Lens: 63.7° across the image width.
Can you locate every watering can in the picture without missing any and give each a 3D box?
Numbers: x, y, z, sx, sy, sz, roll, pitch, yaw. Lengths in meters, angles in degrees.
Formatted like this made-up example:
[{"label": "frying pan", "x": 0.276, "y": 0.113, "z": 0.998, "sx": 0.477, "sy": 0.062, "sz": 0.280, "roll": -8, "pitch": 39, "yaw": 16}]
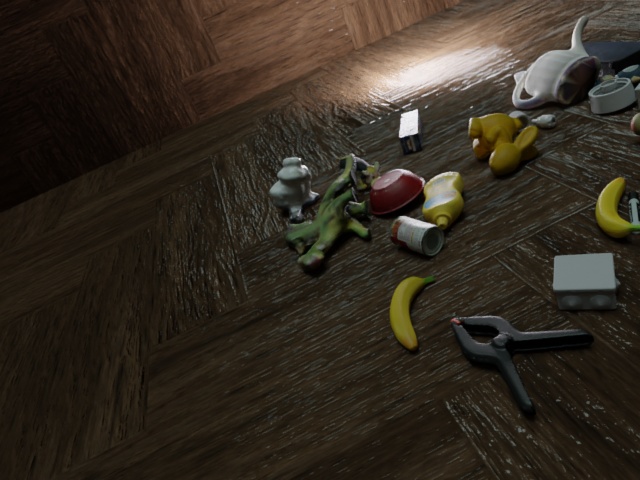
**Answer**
[{"label": "watering can", "x": 0.717, "y": -0.513, "z": 1.500, "sx": 0.346, "sy": 0.103, "sz": 0.228, "roll": -48, "pitch": 32, "yaw": 6}]

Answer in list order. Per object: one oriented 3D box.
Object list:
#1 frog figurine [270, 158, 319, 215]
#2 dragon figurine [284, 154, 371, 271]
[{"label": "frog figurine", "x": -0.087, "y": -0.165, "z": 1.505, "sx": 0.138, "sy": 0.157, "sz": 0.124, "roll": -29, "pitch": 27, "yaw": -10}, {"label": "dragon figurine", "x": 0.004, "y": -0.067, "z": 1.329, "sx": 0.241, "sy": 0.120, "sz": 0.420, "roll": -25, "pitch": 32, "yaw": 17}]
